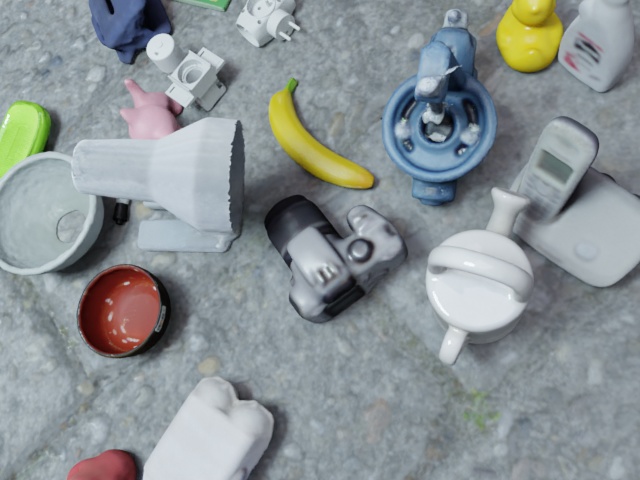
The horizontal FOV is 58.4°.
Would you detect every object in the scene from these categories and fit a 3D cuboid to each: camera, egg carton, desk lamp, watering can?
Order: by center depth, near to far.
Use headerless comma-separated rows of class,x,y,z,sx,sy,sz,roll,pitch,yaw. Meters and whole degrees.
watering can,0.153,0.034,0.555,0.100,0.194,0.173,-1,74,14
egg carton,-0.122,0.234,0.632,0.107,0.069,0.150,29,83,19
desk lamp,-0.158,-0.054,0.645,0.203,0.214,0.118,-1,74,14
camera,0.006,0.002,0.649,0.143,0.101,0.136,-38,69,1

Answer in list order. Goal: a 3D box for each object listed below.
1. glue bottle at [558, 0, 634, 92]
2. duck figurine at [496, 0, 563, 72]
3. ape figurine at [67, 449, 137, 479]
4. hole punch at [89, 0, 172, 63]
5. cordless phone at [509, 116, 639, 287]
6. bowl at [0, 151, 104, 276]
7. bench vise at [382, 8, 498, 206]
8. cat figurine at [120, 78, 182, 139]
glue bottle,0.299,-0.226,0.604,0.037,0.173,0.078,-45,69,-1
duck figurine,0.248,-0.259,0.672,0.077,0.086,0.104,1,75,14
ape figurine,-0.252,0.275,0.640,0.077,0.092,0.076,43,88,21
hole punch,-0.283,-0.329,0.819,0.101,0.091,0.108,-29,70,5
cordless phone,0.257,-0.038,0.554,0.147,0.185,0.094,37,86,20
bowl,-0.351,-0.027,0.759,0.167,0.075,0.167,-4,74,13
bench vise,0.117,-0.162,0.605,0.121,0.220,0.207,-10,72,11
cat figurine,-0.217,-0.154,0.739,0.067,0.118,0.127,-29,70,5
